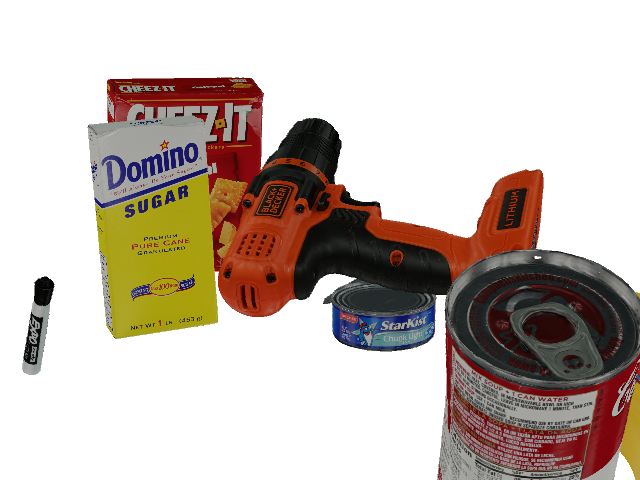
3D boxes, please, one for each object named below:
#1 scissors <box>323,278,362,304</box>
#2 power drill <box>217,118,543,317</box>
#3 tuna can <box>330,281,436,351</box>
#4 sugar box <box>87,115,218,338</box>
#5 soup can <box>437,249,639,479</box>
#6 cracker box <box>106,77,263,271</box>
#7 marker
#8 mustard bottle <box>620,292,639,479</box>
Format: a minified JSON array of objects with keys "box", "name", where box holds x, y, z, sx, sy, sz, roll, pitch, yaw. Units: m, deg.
[{"box":[0.059,0.022,1.196,0.201,0.016,0.096,-12,42,-35],"name":"scissors"},{"box":[0.044,-0.015,0.679,0.188,0.057,0.184,5,41,14],"name":"power drill"},{"box":[0.051,0.061,0.871,0.086,0.034,0.086,-1,15,0],"name":"tuna can"},{"box":[-0.139,-0.012,0.895,0.093,0.176,0.048,-8,17,-20],"name":"sugar box"},{"box":[0.077,0.064,0.392,0.068,0.102,0.068,-1,38,1],"name":"soup can"},{"box":[-0.151,-0.068,1.186,0.164,0.214,0.072,-3,24,-17],"name":"cracker box"},{"box":[-0.282,0.085,1.067,0.020,0.121,0.020,13,34,-9],"name":"marker"},{"box":[0.199,0.089,0.597,0.096,0.058,0.192,-9,35,-7],"name":"mustard bottle"}]
